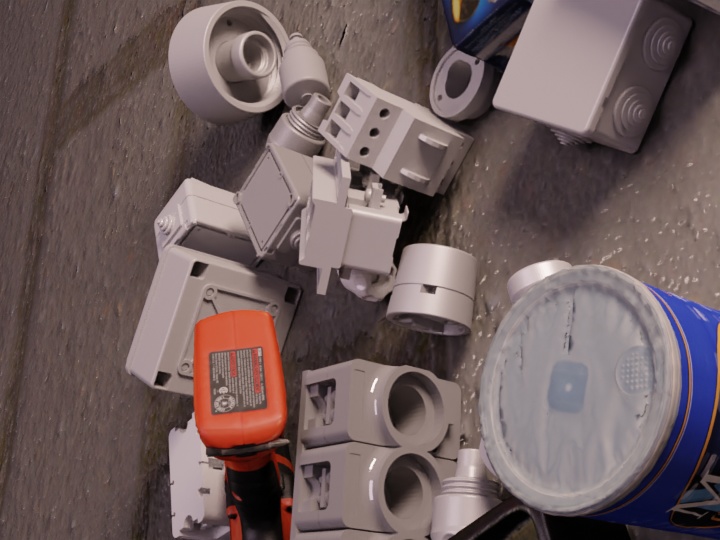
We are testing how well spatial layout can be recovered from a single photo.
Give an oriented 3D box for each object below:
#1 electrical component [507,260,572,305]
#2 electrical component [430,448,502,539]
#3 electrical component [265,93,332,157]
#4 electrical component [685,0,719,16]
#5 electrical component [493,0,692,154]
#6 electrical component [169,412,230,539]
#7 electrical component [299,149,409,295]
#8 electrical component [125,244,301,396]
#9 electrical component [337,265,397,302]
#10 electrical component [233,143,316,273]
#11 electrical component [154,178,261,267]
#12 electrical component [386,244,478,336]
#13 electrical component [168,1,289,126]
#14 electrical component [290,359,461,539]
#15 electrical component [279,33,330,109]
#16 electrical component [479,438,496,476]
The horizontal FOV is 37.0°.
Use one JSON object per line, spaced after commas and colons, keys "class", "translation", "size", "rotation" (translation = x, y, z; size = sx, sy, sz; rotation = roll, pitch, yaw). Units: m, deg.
{"class": "electrical component", "translation": [0.110, 0.024, 0.620], "size": [0.040, 0.040, 0.046], "rotation": [-38, 53, 39]}
{"class": "electrical component", "translation": [0.064, 0.137, 0.630], "size": [0.043, 0.043, 0.062], "rotation": [-22, 55, 48]}
{"class": "electrical component", "translation": [-0.047, -0.117, 0.891], "size": [0.062, 0.043, 0.043], "rotation": [-54, 39, 23]}
{"class": "electrical component", "translation": [0.174, -0.183, 0.585], "size": [0.057, 0.078, 0.113], "rotation": [-64, 36, 18]}
{"class": "electrical component", "translation": [0.137, -0.122, 0.635], "size": [0.100, 0.048, 0.099], "rotation": [32, 102, 54]}
{"class": "electrical component", "translation": [-0.113, 0.164, 0.851], "size": [0.050, 0.056, 0.089], "rotation": [-39, 48, 40]}
{"class": "electrical component", "translation": [-0.006, -0.038, 0.737], "size": [0.121, 0.063, 0.078], "rotation": [-97, 19, -71]}
{"class": "electrical component", "translation": [-0.117, 0.046, 0.861], "size": [0.056, 0.109, 0.108], "rotation": [21, 93, 52]}
{"class": "electrical component", "translation": [0.000, 0.000, 0.784], "size": [0.061, 0.035, 0.035], "rotation": [28, 99, 57]}
{"class": "electrical component", "translation": [-0.050, -0.044, 0.848], "size": [0.061, 0.061, 0.096], "rotation": [-55, 39, 24]}
{"class": "electrical component", "translation": [-0.133, -0.036, 0.928], "size": [0.061, 0.096, 0.061], "rotation": [-47, 42, 32]}
{"class": "electrical component", "translation": [0.048, 0.013, 0.696], "size": [0.055, 0.055, 0.047], "rotation": [-8, 66, 52]}
{"class": "electrical component", "translation": [-0.108, -0.186, 0.953], "size": [0.060, 0.108, 0.108], "rotation": [-3, 73, 47]}
{"class": "electrical component", "translation": [0.013, 0.138, 0.659], "size": [0.062, 0.089, 0.150], "rotation": [-20, 60, 49]}
{"class": "electrical component", "translation": [-0.050, -0.172, 0.920], "size": [0.040, 0.040, 0.078], "rotation": [-42, 45, 37]}
{"class": "electrical component", "translation": [0.097, 0.088, 0.597], "size": [0.055, 0.048, 0.066], "rotation": [-62, 2, 27]}
